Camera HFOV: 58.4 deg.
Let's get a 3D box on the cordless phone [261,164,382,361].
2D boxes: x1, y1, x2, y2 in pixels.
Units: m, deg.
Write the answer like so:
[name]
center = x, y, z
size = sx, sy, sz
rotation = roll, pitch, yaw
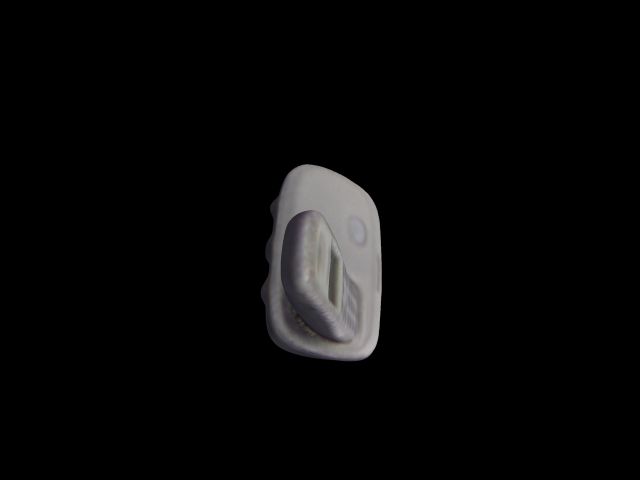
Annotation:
[cordless phone]
center = 0.004, 0.001, 0.400
size = 0.094, 0.185, 0.147
rotation = 0, 69, 0
